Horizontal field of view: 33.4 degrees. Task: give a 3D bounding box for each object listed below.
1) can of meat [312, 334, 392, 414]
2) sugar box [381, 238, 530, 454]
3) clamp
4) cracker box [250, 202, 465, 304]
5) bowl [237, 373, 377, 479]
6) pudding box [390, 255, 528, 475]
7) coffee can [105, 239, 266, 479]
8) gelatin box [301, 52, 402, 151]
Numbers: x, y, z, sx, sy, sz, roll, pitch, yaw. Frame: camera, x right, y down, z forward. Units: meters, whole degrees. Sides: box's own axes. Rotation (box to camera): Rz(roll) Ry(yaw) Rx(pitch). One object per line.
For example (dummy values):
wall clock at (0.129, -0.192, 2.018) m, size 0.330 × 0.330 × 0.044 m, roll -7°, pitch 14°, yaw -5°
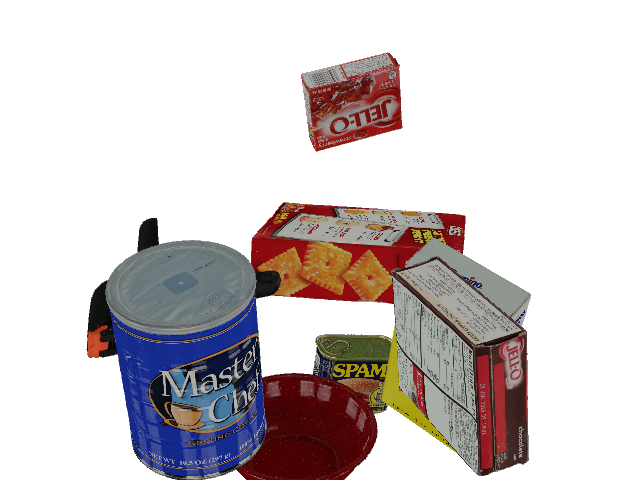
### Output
can of meat at (0.040, 0.166, 1.312) m, size 0.102 × 0.084 × 0.057 m, roll 2°, pitch 24°, yaw -16°
sugar box at (0.104, 0.090, 0.860) m, size 0.093 × 0.176 × 0.048 m, roll 31°, pitch 53°, yaw 25°
clamp at (-0.161, 0.046, 1.027) m, size 0.165 × 0.036 × 0.209 m, roll 26°, pitch 36°, yaw 25°
cracker box at (0.045, 0.015, 1.149) m, size 0.214 × 0.072 × 0.164 m, roll 5°, pitch 15°, yaw 8°
bowl at (-0.025, 0.202, 1.054) m, size 0.162 × 0.055 × 0.162 m, roll 1°, pitch 31°, yaw -1°
pudding box at (0.083, 0.073, 0.644) m, size 0.039 × 0.090 × 0.114 m, roll -14°, pitch 27°, yaw -19°
coffee can at (-0.093, 0.085, 0.766) m, size 0.103 × 0.140 × 0.103 m, roll -1°, pitch 34°, yaw 1°
gelatin box at (0.031, -0.128, 0.992) m, size 0.089 × 0.073 × 0.030 m, roll -15°, pitch 45°, yaw -8°
